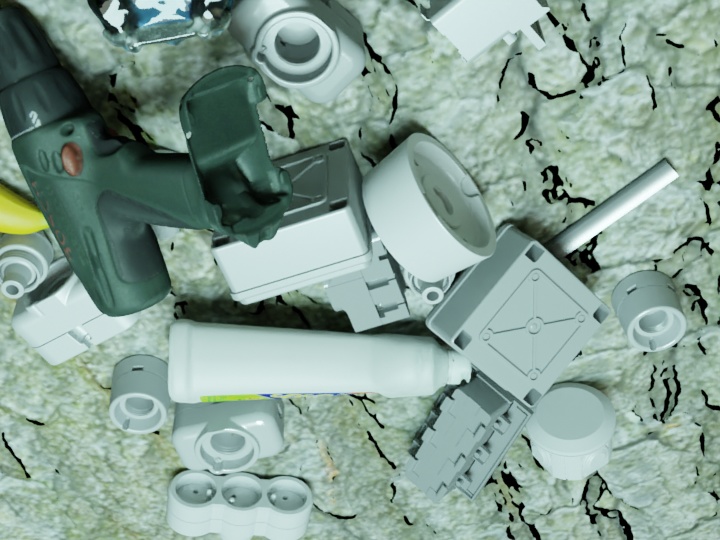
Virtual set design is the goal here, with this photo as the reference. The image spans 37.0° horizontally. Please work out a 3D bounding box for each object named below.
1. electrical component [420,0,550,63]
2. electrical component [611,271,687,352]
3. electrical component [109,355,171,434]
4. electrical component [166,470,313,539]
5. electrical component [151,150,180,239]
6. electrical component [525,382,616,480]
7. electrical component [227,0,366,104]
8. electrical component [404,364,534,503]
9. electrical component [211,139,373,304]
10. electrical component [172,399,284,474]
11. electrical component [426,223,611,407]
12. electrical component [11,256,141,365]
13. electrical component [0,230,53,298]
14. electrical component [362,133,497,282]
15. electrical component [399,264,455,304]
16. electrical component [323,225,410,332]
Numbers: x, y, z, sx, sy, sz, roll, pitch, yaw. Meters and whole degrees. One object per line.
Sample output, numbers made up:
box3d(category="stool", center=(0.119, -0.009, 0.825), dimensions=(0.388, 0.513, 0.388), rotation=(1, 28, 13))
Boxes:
box3d(category="electrical component", center=(0.075, -0.189, 0.691), dimensions=(0.063, 0.121, 0.079), rotation=(-35, 121, 24))
box3d(category="electrical component", center=(0.247, 0.036, 0.916), dimensions=(0.055, 0.047, 0.055), rotation=(-2, 127, -2))
box3d(category="electrical component", center=(-0.193, 0.111, 0.948), dimensions=(0.055, 0.047, 0.055), rotation=(-2, 127, -2))
box3d(category="electrical component", center=(-0.119, 0.240, 1.045), dimensions=(0.138, 0.052, 0.073), rotation=(6, 126, -8))
box3d(category="electrical component", center=(-0.152, -0.058, 0.825), dimensions=(0.045, 0.045, 0.055), rotation=(18, 123, -16))
box3d(category="electrical component", center=(0.191, 0.146, 0.976), dimensions=(0.080, 0.080, 0.051), rotation=(-9, 132, 4))
box3d(category="electrical component", center=(-0.043, -0.164, 0.742), dimensions=(0.095, 0.059, 0.054), rotation=(36, 117, -26))
box3d(category="electrical component", center=(0.092, 0.150, 0.974), dimensions=(0.079, 0.063, 0.121), rotation=(40, 126, 20))
box3d(category="electrical component", center=(-0.050, -0.038, 0.806), dimensions=(0.109, 0.108, 0.056), rotation=(-17, 123, 9))
box3d(category="electrical component", center=(-0.118, 0.142, 0.968), dimensions=(0.095, 0.059, 0.053), rotation=(-12, 127, 6))
box3d(category="electrical component", center=(0.130, 0.037, 0.881), dimensions=(0.109, 0.056, 0.108), rotation=(39, 91, -27))
box3d(category="electrical component", center=(-0.233, 0.027, 0.879), dimensions=(0.095, 0.053, 0.059), rotation=(-26, 124, 16))
box3d(category="electrical component", center=(-0.268, -0.003, 0.849), dimensions=(0.043, 0.062, 0.043), rotation=(-2, 127, -2))
box3d(category="electrical component", center=(0.047, -0.042, 0.812), dimensions=(0.060, 0.108, 0.108), rotation=(-33, 122, 27))
box3d(category="electrical component", center=(0.056, 0.002, 0.870), dimensions=(0.048, 0.062, 0.048), rotation=(-1, 127, -1))
box3d(category="electrical component", center=(0.000, 0.000, 0.873), dimensions=(0.056, 0.050, 0.089), rotation=(-17, 126, 8))
